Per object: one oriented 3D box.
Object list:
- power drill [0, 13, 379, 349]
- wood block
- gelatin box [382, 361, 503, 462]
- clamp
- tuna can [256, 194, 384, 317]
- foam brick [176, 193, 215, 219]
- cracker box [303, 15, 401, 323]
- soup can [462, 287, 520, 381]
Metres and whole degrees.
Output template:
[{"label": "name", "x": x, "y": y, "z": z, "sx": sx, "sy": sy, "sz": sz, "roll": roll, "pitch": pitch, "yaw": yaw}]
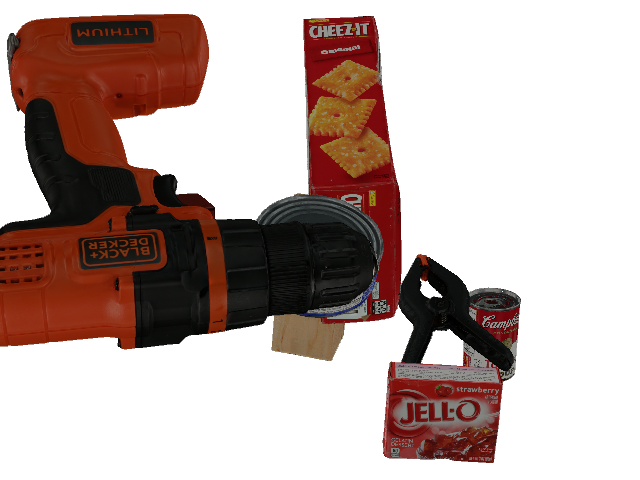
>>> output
[{"label": "power drill", "x": -0.078, "y": -0.034, "z": 0.521, "sx": 0.184, "sy": 0.188, "sz": 0.057, "roll": -4, "pitch": -42, "yaw": -14}, {"label": "wood block", "x": -0.009, "y": 0.050, "z": 1.483, "sx": 0.090, "sy": 0.206, "sz": 0.090, "roll": 9, "pitch": 22, "yaw": 9}, {"label": "gelatin box", "x": 0.095, "y": 0.136, "z": 0.842, "sx": 0.089, "sy": 0.073, "sz": 0.030, "roll": 3, "pitch": 22, "yaw": 2}, {"label": "clamp", "x": 0.140, "y": 0.084, "z": 1.156, "sx": 0.120, "sy": 0.171, "sz": 0.039, "roll": 4, "pitch": -44, "yaw": -7}, {"label": "tuna can", "x": -0.003, "y": 0.010, "z": 0.702, "sx": 0.086, "sy": 0.034, "sz": 0.086, "roll": 5, "pitch": 43, "yaw": -5}, {"label": "foam brick", "x": -0.151, "y": -0.014, "z": 1.072, "sx": 0.078, "sy": 0.051, "sz": 0.053, "roll": -6, "pitch": 22, "yaw": -23}, {"label": "cracker box", "x": 0.026, "y": -0.062, "z": 0.905, "sx": 0.072, "sy": 0.213, "sz": 0.164, "roll": -3, "pitch": -43, "yaw": 1}, {"label": "soup can", "x": 0.215, "y": 0.119, "z": 1.350, "sx": 0.068, "sy": 0.102, "sz": 0.068, "roll": 0, "pitch": 20, "yaw": 0}]
